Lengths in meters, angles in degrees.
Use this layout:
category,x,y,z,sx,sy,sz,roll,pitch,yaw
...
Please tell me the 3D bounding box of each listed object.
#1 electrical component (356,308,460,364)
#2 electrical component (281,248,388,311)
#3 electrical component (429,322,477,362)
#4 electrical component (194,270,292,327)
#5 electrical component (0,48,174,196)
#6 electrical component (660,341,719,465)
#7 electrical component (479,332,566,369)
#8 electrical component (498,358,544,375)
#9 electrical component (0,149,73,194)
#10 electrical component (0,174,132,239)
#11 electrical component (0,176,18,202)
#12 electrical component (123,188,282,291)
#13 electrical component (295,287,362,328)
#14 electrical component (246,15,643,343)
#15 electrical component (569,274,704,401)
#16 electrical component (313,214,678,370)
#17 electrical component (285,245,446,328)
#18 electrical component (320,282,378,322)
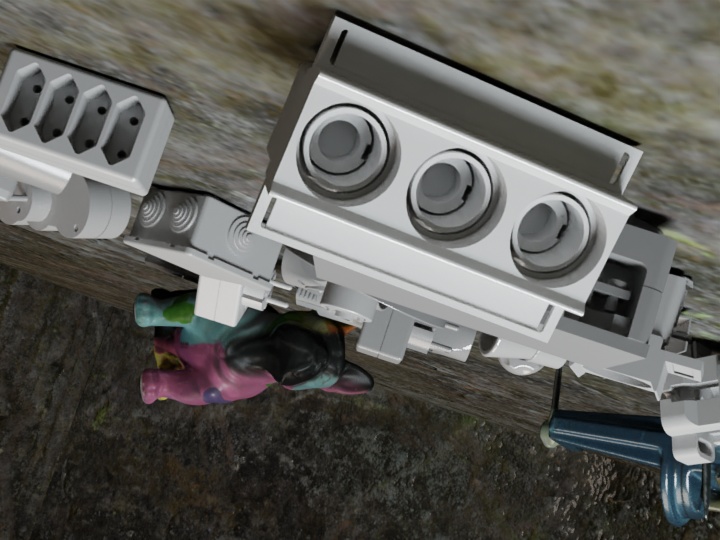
category,x,y,z,sx,sy,sz,roll,pitch,yaw
electrical component,0.043,0.046,0.886,0.077,0.065,0.047,18,172,2
electrical component,-0.018,-0.005,0.761,0.077,0.044,0.079,16,172,20
electrical component,0.061,0.050,0.953,0.077,0.043,0.079,18,173,3
electrical component,-0.097,0.012,0.931,0.077,0.065,0.047,17,-148,6
electrical component,-0.146,-0.073,0.576,0.083,0.047,0.075,18,172,-1
electrical component,0.237,0.085,0.710,0.057,0.078,0.058,-17,149,40
electrical component,0.131,0.053,0.834,0.065,0.044,0.044,16,173,-14
electrical component,0.136,0.067,0.903,0.043,0.043,0.062,18,173,6
electrical component,-0.235,-0.084,0.718,0.077,0.043,0.079,23,171,-27
electrical component,-0.246,-0.056,0.828,0.138,0.052,0.074,11,-172,42
electrical component,-0.294,-0.087,0.765,0.096,0.061,0.062,25,169,-40
electrical component,-0.118,-0.025,0.832,0.100,0.048,0.100,10,168,44
electrical component,-0.020,0.022,0.949,0.081,0.043,0.043,16,171,21
electrical component,0.029,-0.033,0.394,0.121,0.078,0.063,21,-167,-15
electrical component,0.143,0.030,0.565,0.081,0.063,0.042,16,173,20
electrical component,0.059,-0.008,0.503,0.150,0.061,0.089,18,172,2
electrical component,0.009,-0.009,0.601,0.099,0.064,0.099,18,172,3
electrical component,0.000,0.000,0.677,0.044,0.065,0.044,18,172,3
